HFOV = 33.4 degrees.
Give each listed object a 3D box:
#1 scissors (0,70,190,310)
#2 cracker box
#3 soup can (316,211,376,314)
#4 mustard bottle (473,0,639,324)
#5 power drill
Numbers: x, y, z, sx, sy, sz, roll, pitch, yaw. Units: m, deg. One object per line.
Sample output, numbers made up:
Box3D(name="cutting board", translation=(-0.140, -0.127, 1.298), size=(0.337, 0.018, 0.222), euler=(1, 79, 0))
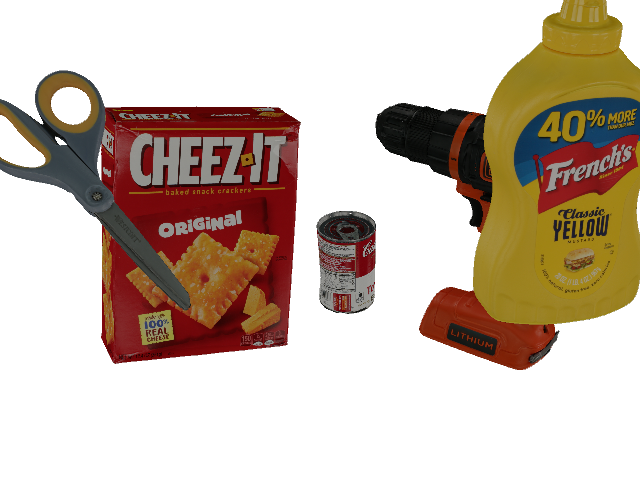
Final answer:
Box3D(name="scissors", translation=(-0.139, -0.044, 0.698), size=(0.202, 0.096, 0.016), euler=(33, -25, 11))
Box3D(name="cracker box", translation=(-0.107, -0.006, 0.938), size=(0.164, 0.214, 0.072), euler=(-3, 18, -21))
Box3D(name="soup can", translation=(0.030, 0.026, 1.242), size=(0.068, 0.102, 0.068), euler=(-1, 31, 0))
Box3D(name="mustard bottle", translation=(0.138, -0.048, 0.594), size=(0.096, 0.192, 0.058), euler=(-6, 27, -10))
Box3D(name="power drill", translation=(0.120, -0.005, 0.813), size=(0.185, 0.188, 0.057), euler=(20, 35, 30))
